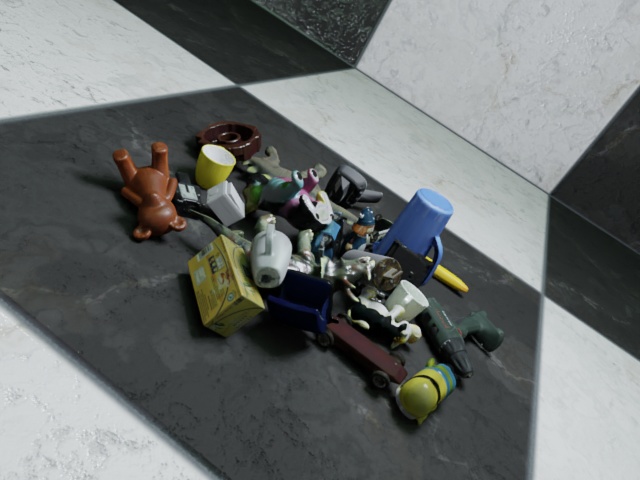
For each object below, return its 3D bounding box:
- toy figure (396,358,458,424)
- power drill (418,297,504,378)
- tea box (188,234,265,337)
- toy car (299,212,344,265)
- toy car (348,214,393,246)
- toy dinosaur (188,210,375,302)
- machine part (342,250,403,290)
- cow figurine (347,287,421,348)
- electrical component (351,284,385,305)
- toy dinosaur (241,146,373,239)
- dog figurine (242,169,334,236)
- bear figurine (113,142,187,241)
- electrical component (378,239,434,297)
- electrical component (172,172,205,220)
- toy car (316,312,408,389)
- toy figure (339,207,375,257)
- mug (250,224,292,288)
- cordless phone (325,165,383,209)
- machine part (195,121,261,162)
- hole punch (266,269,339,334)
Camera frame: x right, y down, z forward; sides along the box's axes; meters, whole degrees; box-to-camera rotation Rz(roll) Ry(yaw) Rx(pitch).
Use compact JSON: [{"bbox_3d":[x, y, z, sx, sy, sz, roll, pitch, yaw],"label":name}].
[{"bbox_3d":[0.219,0.292,1.076,0.082,0.089,0.180,42,33,27],"label":"toy figure"},{"bbox_3d":[0.350,0.238,1.307,0.207,0.086,0.232,-1,39,-32],"label":"power drill"},{"bbox_3d":[-0.179,0.083,1.006,0.068,0.098,0.170,40,17,-45],"label":"tea box"},{"bbox_3d":[-0.003,-0.004,1.334,0.103,0.109,0.162,12,38,13],"label":"toy car"},{"bbox_3d":[0.156,-0.028,1.551,0.074,0.056,0.201,37,28,23],"label":"toy car"},{"bbox_3d":[-0.091,0.052,1.145,0.405,0.131,0.192,13,33,-19],"label":"toy dinosaur"},{"bbox_3d":[0.114,0.068,1.259,0.079,0.079,0.243,16,-1,-25],"label":"machine part"},{"bbox_3d":[0.144,0.185,1.194,0.167,0.068,0.098,33,35,10],"label":"cow figurine"},{"bbox_3d":[0.115,0.127,1.303,0.094,0.021,0.063,27,29,-5],"label":"electrical component"},{"bbox_3d":[-0.059,-0.133,1.471,0.472,0.105,0.198,22,36,3],"label":"toy dinosaur"},{"bbox_3d":[-0.095,-0.081,1.292,0.108,0.219,0.191,-29,98,-55],"label":"dog figurine"},{"bbox_3d":[-0.354,-0.098,1.119,0.120,0.131,0.196,-13,41,-14],"label":"bear figurine"},{"bbox_3d":[0.200,0.081,1.341,0.115,0.134,0.058,31,8,3],"label":"electrical component"},{"bbox_3d":[-0.315,-0.104,1.234,0.075,0.047,0.119,7,36,-38],"label":"electrical component"},{"bbox_3d":[0.083,0.225,1.091,0.202,0.053,0.089,35,34,15],"label":"toy car"},{"bbox_3d":[0.101,-0.013,1.372,0.058,0.154,0.064,24,29,-7],"label":"toy figure"},{"bbox_3d":[-0.092,0.032,1.010,0.081,0.109,0.107,7,33,-6],"label":"mug"},{"bbox_3d":[0.117,-0.147,1.588,0.184,0.146,0.089,3,59,-23],"label":"cordless phone"},{"bbox_3d":[-0.250,-0.268,1.478,0.179,0.056,0.179,0,35,0],"label":"machine part"},{"bbox_3d":[-0.039,0.134,1.040,0.142,0.115,0.092,12,37,15],"label":"hole punch"}]
